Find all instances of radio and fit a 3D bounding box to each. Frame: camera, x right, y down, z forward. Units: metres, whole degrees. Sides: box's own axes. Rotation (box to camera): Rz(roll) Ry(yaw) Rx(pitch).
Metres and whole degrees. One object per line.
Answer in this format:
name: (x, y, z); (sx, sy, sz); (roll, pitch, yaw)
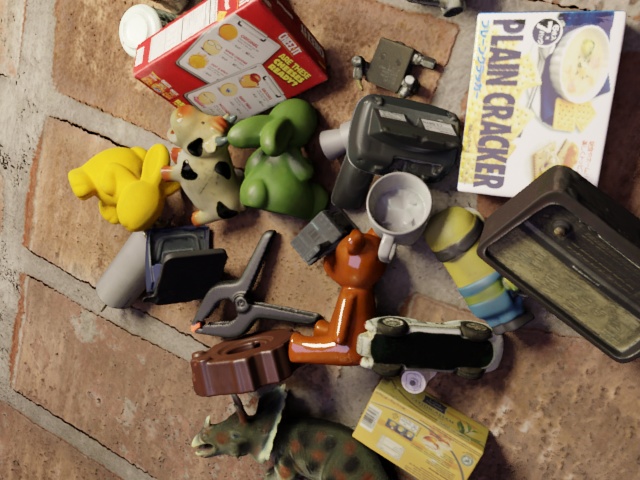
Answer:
radio: (0.312, 0.028, 0.619); (0.229, 0.073, 0.131); (36, 133, -2)

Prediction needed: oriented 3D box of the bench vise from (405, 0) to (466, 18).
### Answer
bench vise: (0.166, -0.387, 0.610); (0.241, 0.129, 0.223); (-19, 72, 44)

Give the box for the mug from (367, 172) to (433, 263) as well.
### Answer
mug: (0.104, -0.020, 0.706); (0.081, 0.107, 0.109); (10, 78, 14)

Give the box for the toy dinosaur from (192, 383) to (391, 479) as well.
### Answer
toy dinosaur: (0.011, 0.348, 0.840); (0.405, 0.131, 0.192); (12, 105, 15)

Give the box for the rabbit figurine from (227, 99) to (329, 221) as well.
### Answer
rabbit figurine: (-0.062, -0.125, 0.770); (0.121, 0.159, 0.170); (13, 90, 31)

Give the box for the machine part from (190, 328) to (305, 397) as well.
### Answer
machine part: (-0.109, 0.183, 0.828); (0.179, 0.179, 0.056); (-11, 93, 25)

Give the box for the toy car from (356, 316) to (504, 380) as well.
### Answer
toy car: (0.149, 0.145, 0.729); (0.202, 0.056, 0.073); (4, 102, -6)

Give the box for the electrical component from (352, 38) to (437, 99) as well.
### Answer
electrical component: (0.094, -0.228, 0.724); (0.102, 0.045, 0.078); (33, 113, 15)

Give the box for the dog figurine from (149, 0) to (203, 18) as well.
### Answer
dog figurine: (-0.147, -0.332, 0.731); (0.173, 0.190, 0.121); (10, 104, 20)

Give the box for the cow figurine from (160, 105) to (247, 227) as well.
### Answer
cow figurine: (-0.166, -0.112, 0.804); (0.127, 0.085, 0.194); (-7, 133, 17)

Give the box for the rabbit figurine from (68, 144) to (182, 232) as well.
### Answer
rabbit figurine: (-0.299, -0.076, 0.876); (0.162, 0.121, 0.173); (-34, 44, -12)

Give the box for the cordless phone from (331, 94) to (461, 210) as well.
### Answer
cordless phone: (0.098, -0.098, 0.734); (0.147, 0.089, 0.184); (9, 137, -13)

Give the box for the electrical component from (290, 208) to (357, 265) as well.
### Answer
electrical component: (-0.002, -0.002, 0.769); (0.048, 0.119, 0.075); (49, 117, 9)

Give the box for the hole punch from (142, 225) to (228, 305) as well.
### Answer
hole punch: (-0.224, 0.039, 0.875); (0.092, 0.142, 0.115); (49, 130, 35)

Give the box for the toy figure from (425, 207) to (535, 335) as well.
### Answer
toy figure: (0.208, 0.038, 0.701); (0.082, 0.089, 0.180); (-30, 85, 18)

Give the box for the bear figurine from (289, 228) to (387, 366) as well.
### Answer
bear figurine: (0.031, 0.077, 0.772); (0.132, 0.120, 0.195); (1, 99, 27)

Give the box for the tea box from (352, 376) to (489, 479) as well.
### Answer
tea box: (0.146, 0.282, 0.787); (0.170, 0.068, 0.098); (29, 111, 15)

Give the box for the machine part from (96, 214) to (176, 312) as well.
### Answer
machine part: (-0.320, 0.042, 0.942); (0.079, 0.079, 0.243); (47, 115, 9)
